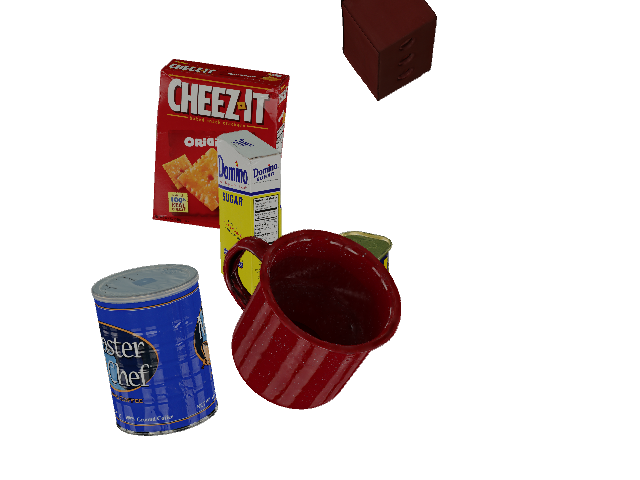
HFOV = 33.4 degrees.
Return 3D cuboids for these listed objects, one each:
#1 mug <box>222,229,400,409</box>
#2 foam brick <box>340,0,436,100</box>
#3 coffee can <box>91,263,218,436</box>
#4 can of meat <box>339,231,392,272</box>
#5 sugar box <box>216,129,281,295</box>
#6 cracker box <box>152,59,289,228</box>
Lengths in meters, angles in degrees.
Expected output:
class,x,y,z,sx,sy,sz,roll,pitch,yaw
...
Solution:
class,x,y,z,sx,sy,sz,roll,pitch,yaw
mug,-0.017,0.046,0.679,0.093,0.117,0.082,-42,-12,-44
foam brick,0.050,-0.153,0.798,0.053,0.051,0.078,-31,-18,-8
coffee can,-0.160,0.104,1.039,0.103,0.140,0.103,-7,14,2
can of meat,0.025,0.051,0.976,0.058,0.084,0.101,12,30,27
sugar box,-0.081,-0.028,1.212,0.048,0.176,0.093,-15,28,-25
cracker box,-0.136,-0.123,1.438,0.164,0.214,0.072,9,23,5
